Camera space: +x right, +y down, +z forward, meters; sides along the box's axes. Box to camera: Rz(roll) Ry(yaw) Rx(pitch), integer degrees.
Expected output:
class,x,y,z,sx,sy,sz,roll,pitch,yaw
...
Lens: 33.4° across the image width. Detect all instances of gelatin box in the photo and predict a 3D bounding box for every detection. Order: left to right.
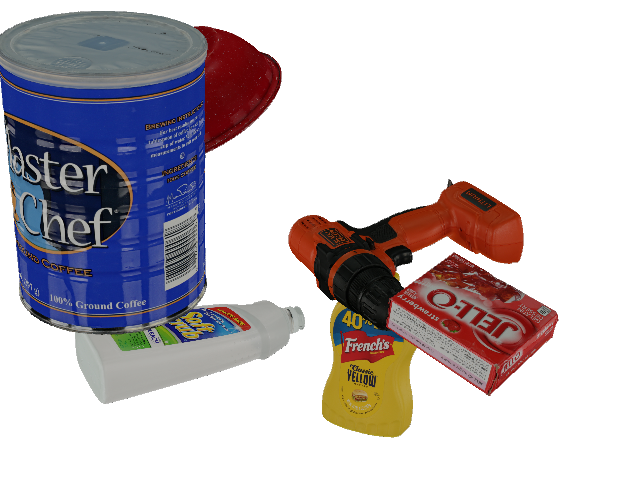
class,x,y,z,sx,sy,sz,roll,pitch,yaw
gelatin box,0.100,0.053,0.710,0.089,0.030,0.073,32,45,29

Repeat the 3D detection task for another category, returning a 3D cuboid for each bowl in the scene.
class,x,y,z,sx,sy,sz,roll,pitch,yaw
bowl,-0.117,-0.134,0.910,0.162,0.055,0.162,-17,37,14

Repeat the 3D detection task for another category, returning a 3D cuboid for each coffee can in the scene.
class,x,y,z,sx,sy,sz,roll,pitch,yaw
coffee can,-0.110,-0.037,0.556,0.103,0.140,0.103,2,28,-1

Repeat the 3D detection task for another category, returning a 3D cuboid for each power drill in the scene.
class,x,y,z,sx,sy,sz,roll,pitch,yaw
power drill,0.085,0.009,0.958,0.187,0.057,0.185,-15,30,-22

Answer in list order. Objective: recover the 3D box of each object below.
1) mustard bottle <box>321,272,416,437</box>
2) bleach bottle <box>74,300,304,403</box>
class,x,y,z,sx,sy,sz,roll,pitch,yaw
mustard bottle,0.056,0.107,1.132,0.096,0.192,0.058,11,14,24
bleach bottle,-0.138,0.109,1.195,0.250,0.068,0.103,-12,33,-26
